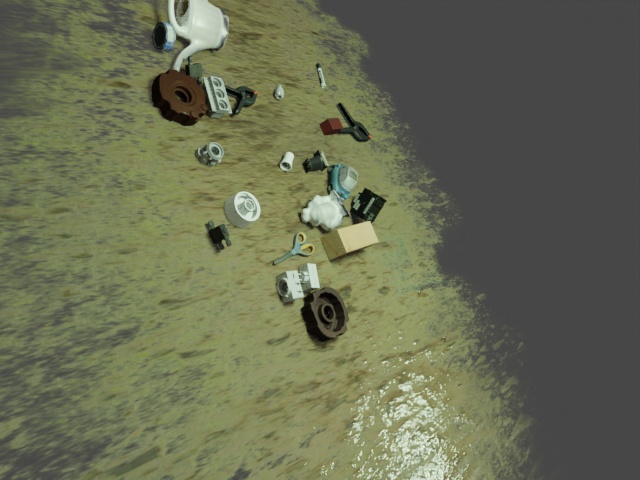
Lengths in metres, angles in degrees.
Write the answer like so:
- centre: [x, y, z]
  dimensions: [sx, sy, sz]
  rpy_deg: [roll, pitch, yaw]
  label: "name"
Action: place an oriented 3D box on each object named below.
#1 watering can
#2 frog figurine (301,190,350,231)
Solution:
- centre: [-0.413, -0.695, 1.726]
  dimensions: [0.224, 0.103, 0.350]
  rpy_deg: [6, 78, -47]
  label: "watering can"
- centre: [0.006, -0.093, 1.849]
  dimensions: [0.160, 0.123, 0.136]
  rpy_deg: [-28, 100, -15]
  label: "frog figurine"
